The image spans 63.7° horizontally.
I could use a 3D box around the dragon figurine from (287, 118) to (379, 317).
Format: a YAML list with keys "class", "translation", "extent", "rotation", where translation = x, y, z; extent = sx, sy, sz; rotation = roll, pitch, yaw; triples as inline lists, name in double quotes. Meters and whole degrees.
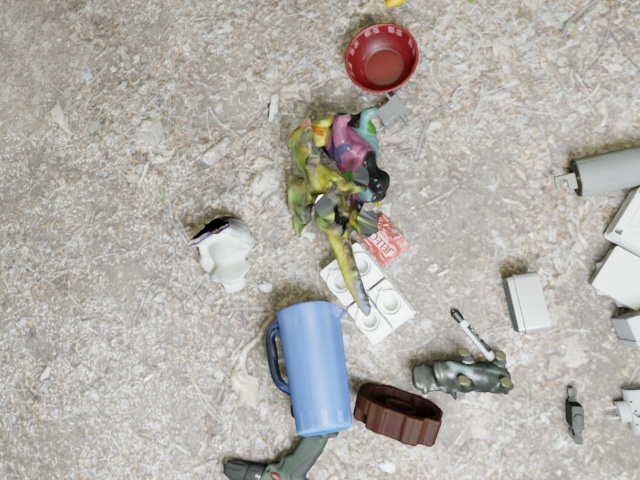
- class: "dragon figurine"
  translation: [0.003, -0.053, 1.061]
  extent: [0.123, 0.242, 0.410]
  rotation: [-9, 92, -24]

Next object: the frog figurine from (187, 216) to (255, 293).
- class: "frog figurine"
  translation: [-0.204, 0.031, 1.158]
  extent: [0.137, 0.124, 0.157]
  rotation: [-31, 113, 0]
